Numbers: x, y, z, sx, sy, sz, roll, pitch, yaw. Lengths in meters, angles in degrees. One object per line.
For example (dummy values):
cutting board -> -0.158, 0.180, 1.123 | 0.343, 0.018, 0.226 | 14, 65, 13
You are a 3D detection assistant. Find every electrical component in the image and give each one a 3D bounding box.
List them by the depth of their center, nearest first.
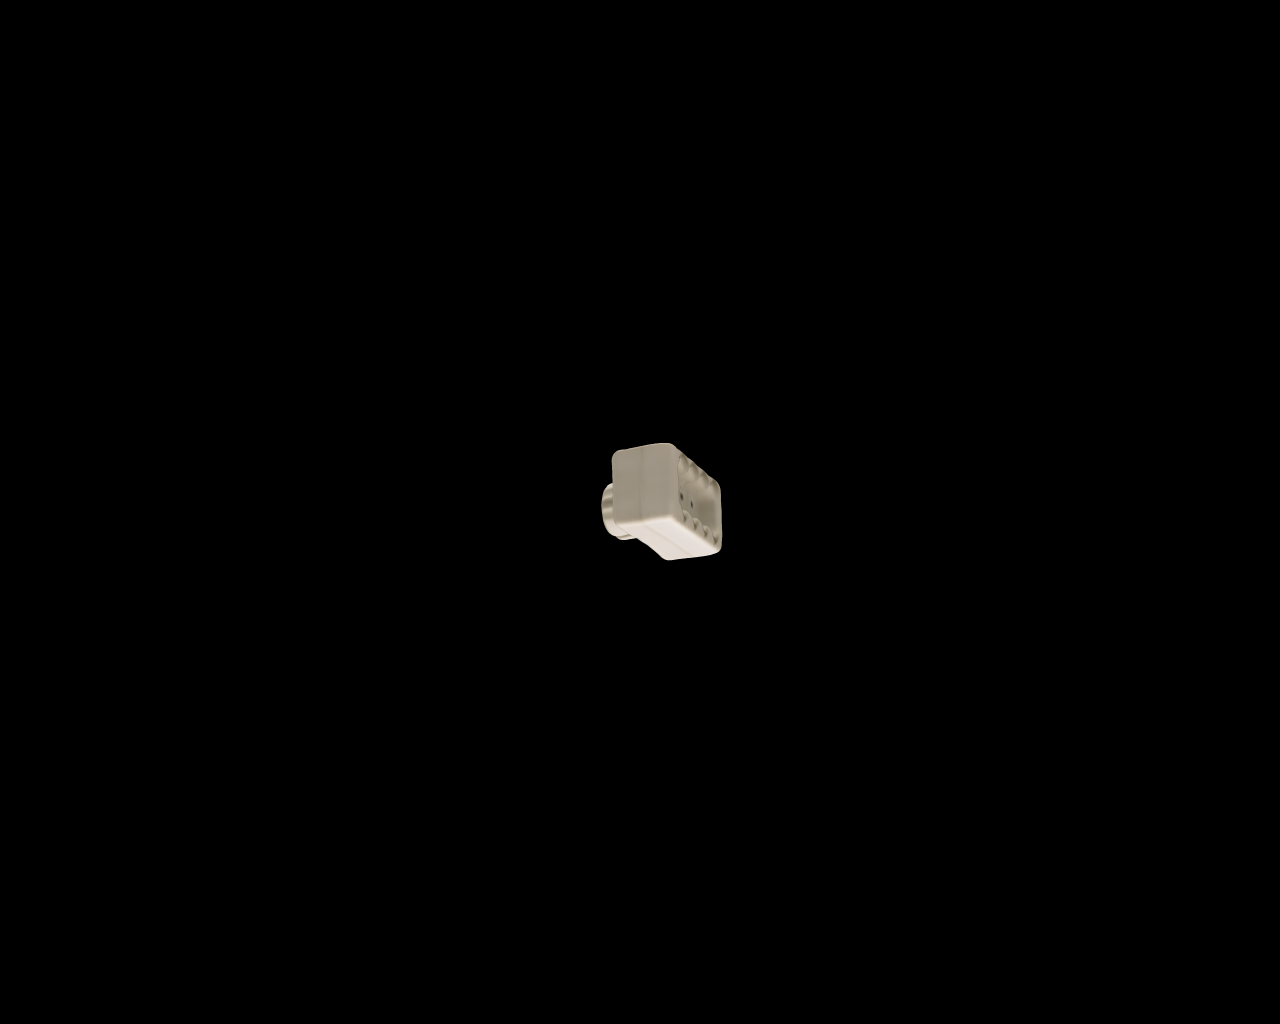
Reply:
electrical component -> 0.001, -0.003, 0.650 | 0.076, 0.047, 0.083 | -8, -20, 22
